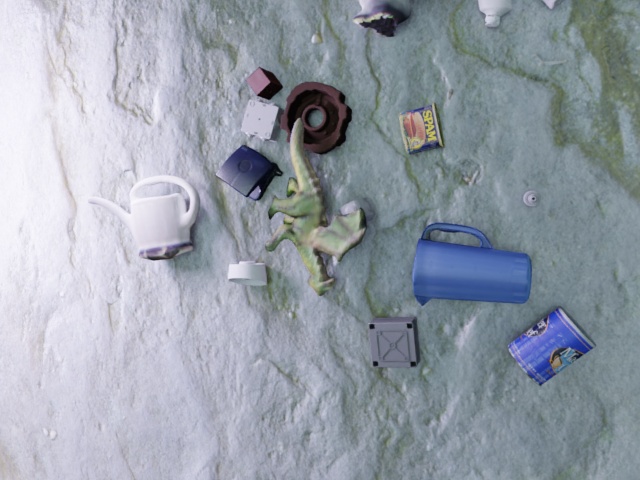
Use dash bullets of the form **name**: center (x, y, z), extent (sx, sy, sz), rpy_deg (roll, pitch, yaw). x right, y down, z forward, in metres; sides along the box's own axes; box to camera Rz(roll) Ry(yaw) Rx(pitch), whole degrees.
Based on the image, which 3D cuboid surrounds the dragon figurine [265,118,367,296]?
- **dragon figurine**: center (0.004, -0.060, 1.201), extent (0.244, 0.123, 0.405), rpy_deg (18, 108, 25)

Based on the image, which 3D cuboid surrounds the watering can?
- **watering can**: center (-0.470, -0.052, 1.395), extent (0.346, 0.104, 0.224), rpy_deg (-9, 91, 19)

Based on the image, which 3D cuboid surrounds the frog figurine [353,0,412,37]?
- **frog figurine**: center (0.142, -0.562, 1.164), extent (0.137, 0.122, 0.160), rpy_deg (4, 85, -14)
